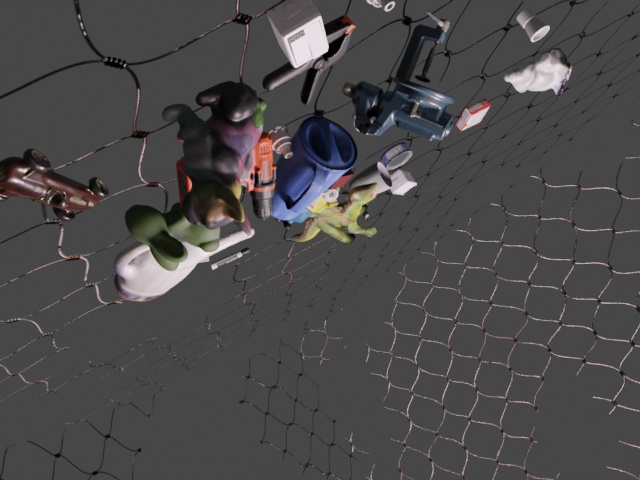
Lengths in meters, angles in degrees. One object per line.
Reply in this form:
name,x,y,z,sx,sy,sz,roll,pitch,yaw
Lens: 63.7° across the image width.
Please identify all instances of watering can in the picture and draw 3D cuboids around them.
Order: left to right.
watering can,-0.320,0.043,1.178,0.221,0.105,0.349,-39,-18,32

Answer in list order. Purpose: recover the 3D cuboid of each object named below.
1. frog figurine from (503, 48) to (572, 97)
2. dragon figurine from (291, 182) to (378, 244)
frog figurine,0.566,-0.445,1.363,0.159,0.123,0.137,5,-5,7
dragon figurine,0.004,-0.073,1.447,0.407,0.124,0.240,-18,-30,35
